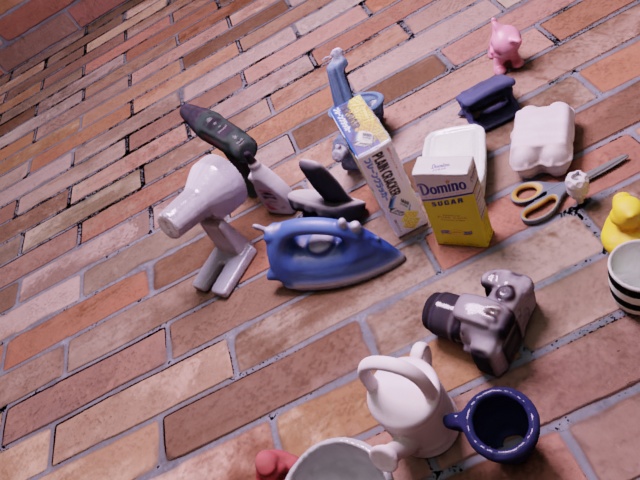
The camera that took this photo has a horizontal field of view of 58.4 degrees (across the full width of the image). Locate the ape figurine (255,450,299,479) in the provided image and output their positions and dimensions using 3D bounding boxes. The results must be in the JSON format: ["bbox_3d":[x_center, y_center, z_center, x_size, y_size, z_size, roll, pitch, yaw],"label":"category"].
[{"bbox_3d":[-0.065,0.331,0.819,0.078,0.092,0.076,-28,44,6],"label":"ape figurine"}]

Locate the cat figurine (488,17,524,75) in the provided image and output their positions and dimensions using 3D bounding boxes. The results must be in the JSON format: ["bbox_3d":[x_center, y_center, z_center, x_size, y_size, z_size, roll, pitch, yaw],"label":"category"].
[{"bbox_3d":[0.377,-0.412,1.182,0.067,0.118,0.127,-19,46,15],"label":"cat figurine"}]

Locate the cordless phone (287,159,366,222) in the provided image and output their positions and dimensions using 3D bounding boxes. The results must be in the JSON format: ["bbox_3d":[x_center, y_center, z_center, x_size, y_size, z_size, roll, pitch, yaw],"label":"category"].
[{"bbox_3d":[-0.008,-0.099,1.088,0.147,0.186,0.094,15,62,38],"label":"cordless phone"}]

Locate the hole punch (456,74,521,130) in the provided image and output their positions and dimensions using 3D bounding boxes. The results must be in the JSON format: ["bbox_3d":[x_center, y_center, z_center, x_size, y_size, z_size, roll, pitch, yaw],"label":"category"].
[{"bbox_3d":[0.323,-0.281,1.121,0.108,0.091,0.101,-26,45,9],"label":"hole punch"}]

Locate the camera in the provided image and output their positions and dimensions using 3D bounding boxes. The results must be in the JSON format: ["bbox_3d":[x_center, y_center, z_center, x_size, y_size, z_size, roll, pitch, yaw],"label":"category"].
[{"bbox_3d":[0.226,0.104,0.840,0.136,0.101,0.143,16,62,38],"label":"camera"}]

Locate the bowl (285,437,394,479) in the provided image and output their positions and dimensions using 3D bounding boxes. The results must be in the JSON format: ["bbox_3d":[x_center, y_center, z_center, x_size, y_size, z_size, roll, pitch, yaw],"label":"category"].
[{"bbox_3d":[0.032,0.355,0.756,0.167,0.075,0.167,-16,47,18],"label":"bowl"}]

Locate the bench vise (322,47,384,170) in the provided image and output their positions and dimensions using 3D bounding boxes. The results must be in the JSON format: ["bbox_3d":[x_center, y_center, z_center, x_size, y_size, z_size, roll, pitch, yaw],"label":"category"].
[{"bbox_3d":[0.067,-0.263,1.159,0.121,0.220,0.207,-15,47,19],"label":"bench vise"}]

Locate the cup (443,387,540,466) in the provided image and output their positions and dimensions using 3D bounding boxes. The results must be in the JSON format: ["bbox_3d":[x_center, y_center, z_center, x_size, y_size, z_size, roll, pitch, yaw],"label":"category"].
[{"bbox_3d":[0.222,0.246,0.725,0.117,0.095,0.092,-6,51,26],"label":"cup"}]

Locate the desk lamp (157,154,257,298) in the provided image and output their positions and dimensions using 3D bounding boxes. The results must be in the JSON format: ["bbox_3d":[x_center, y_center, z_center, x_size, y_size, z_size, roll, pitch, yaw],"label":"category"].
[{"bbox_3d":[-0.213,-0.030,1.126,0.117,0.214,0.203,9,58,35],"label":"desk lamp"}]

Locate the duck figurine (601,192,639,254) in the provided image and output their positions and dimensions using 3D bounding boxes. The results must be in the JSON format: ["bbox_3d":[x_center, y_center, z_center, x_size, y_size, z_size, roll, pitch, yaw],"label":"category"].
[{"bbox_3d":[0.449,-0.022,0.831,0.077,0.086,0.104,-13,48,21],"label":"duck figurine"}]

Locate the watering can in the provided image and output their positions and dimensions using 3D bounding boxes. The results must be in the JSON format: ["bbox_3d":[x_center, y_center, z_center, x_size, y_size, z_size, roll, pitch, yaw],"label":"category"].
[{"bbox_3d":[0.112,0.212,0.746,0.100,0.195,0.173,-16,47,17],"label":"watering can"}]

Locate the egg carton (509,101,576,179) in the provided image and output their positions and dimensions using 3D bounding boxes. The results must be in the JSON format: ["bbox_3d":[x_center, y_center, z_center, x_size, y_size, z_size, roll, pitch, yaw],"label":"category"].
[{"bbox_3d":[0.391,-0.178,1.009,0.107,0.070,0.150,-2,52,28],"label":"egg carton"}]

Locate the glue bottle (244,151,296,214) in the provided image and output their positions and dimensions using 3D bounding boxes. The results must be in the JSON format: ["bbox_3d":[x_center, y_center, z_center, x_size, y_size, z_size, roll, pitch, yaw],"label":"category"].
[{"bbox_3d":[-0.110,-0.119,1.173,0.077,0.174,0.037,3,55,32],"label":"glue bottle"}]

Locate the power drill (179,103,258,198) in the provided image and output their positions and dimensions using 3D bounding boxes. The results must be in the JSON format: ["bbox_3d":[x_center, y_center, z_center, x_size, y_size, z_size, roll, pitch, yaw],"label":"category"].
[{"bbox_3d":[-0.199,-0.197,1.265,0.076,0.209,0.228,-48,46,-14],"label":"power drill"}]

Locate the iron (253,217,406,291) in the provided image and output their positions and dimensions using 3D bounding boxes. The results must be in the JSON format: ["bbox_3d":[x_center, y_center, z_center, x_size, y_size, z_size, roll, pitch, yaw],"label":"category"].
[{"bbox_3d":[0.009,0.004,1.021,0.257,0.142,0.118,-7,50,25],"label":"iron"}]
